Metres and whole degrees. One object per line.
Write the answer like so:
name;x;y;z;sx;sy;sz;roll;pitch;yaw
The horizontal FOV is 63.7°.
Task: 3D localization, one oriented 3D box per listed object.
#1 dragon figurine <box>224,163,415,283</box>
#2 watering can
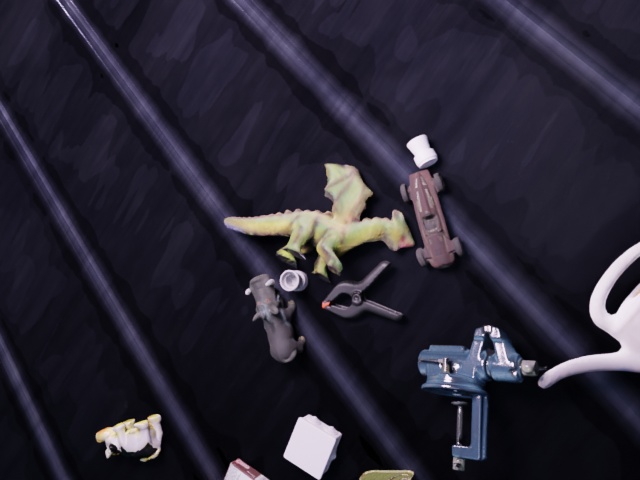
dragon figurine;0.003;-0.056;1.104;0.413;0.120;0.245;25;76;21
watering can;0.538;0.158;0.833;0.226;0.103;0.346;38;96;22
